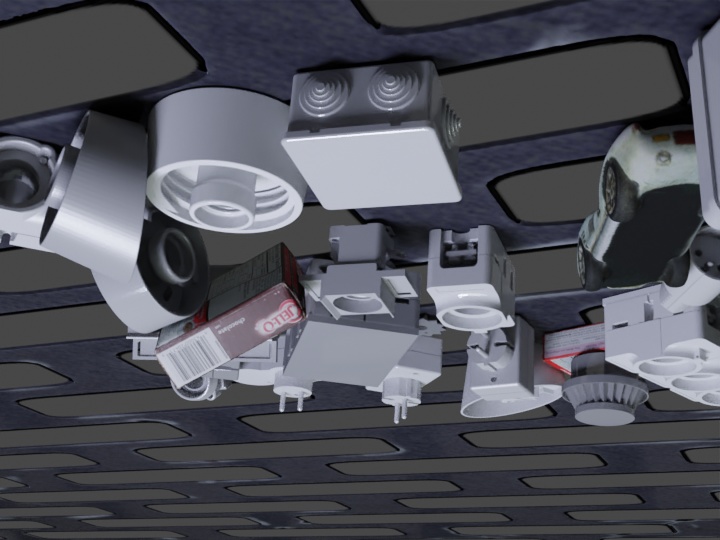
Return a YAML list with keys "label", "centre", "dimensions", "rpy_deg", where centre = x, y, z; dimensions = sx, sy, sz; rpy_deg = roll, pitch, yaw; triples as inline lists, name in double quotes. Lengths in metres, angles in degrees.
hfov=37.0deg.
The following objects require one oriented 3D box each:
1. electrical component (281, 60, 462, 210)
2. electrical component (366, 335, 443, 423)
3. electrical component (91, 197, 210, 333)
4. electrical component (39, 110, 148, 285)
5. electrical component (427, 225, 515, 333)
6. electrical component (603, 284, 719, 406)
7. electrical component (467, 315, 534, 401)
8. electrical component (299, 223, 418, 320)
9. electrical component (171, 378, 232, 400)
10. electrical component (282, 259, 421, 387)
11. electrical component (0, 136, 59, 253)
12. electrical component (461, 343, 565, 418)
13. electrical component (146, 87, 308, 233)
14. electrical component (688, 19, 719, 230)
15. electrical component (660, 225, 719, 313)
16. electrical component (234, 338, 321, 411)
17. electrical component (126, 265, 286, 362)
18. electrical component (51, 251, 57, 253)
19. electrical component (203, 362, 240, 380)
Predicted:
- label: "electrical component"
  centre: [0.010, -0.078, 0.633]
  dimensions: [0.100, 0.048, 0.099]
  rpy_deg: [-3, 156, 16]
- label: "electrical component"
  centre: [0.041, 0.108, 1.033]
  dimensions: [0.047, 0.075, 0.083]
  rpy_deg: [12, 156, -17]
- label: "electrical component"
  centre: [-0.156, -0.005, 0.779]
  dimensions: [0.064, 0.099, 0.099]
  rpy_deg: [-15, 151, 25]
- label: "electrical component"
  centre: [-0.160, -0.048, 0.673]
  dimensions: [0.064, 0.099, 0.099]
  rpy_deg: [20, 153, -21]
- label: "electrical component"
  centre: [0.086, 0.011, 0.822]
  dimensions: [0.050, 0.055, 0.089]
  rpy_deg: [-4, 156, 19]
- label: "electrical component"
  centre: [0.285, 0.066, 0.909]
  dimensions: [0.150, 0.061, 0.089]
  rpy_deg: [24, 150, -39]
- label: "electrical component"
  centre: [0.119, 0.072, 0.947]
  dimensions: [0.047, 0.065, 0.077]
  rpy_deg: [-9, 154, 28]
- label: "electrical component"
  centre: [0.000, 0.000, 0.800]
  dimensions: [0.081, 0.063, 0.042]
  rpy_deg: [-3, 156, 16]
- label: "electrical component"
  centre: [-0.156, 0.100, 1.058]
  dimensions: [0.048, 0.066, 0.055]
  rpy_deg: [-3, -171, 16]
- label: "electrical component"
  centre: [-0.010, 0.044, 0.908]
  dimensions: [0.089, 0.061, 0.150]
  rpy_deg: [8, 157, -9]
- label: "electrical component"
  centre: [-0.234, -0.053, 0.729]
  dimensions: [0.095, 0.053, 0.059]
  rpy_deg: [11, 156, -16]
- label: "electrical component"
  centre: [0.147, 0.107, 1.027]
  dimensions: [0.099, 0.064, 0.099]
  rpy_deg: [4, 157, 2]
- label: "electrical component"
  centre: [-0.083, -0.060, 0.677]
  dimensions: [0.108, 0.060, 0.108]
  rpy_deg: [4, 157, 2]
- label: "electrical component"
  centre: [0.211, -0.074, 0.528]
  dimensions: [0.078, 0.113, 0.057]
  rpy_deg: [9, 154, -12]
- label: "electrical component"
  centre: [0.247, 0.003, 0.791]
  dimensions: [0.043, 0.043, 0.081]
  rpy_deg: [6, 157, -4]
- label: "electrical component"
  centre: [-0.063, 0.100, 1.033]
  dimensions: [0.138, 0.073, 0.052]
  rpy_deg: [-5, 155, 20]
- label: "electrical component"
  centre: [-0.125, 0.036, 0.897]
  dimensions: [0.121, 0.078, 0.063]
  rpy_deg: [0, 177, 9]
- label: "electrical component"
  centre: [-0.228, -0.030, 0.806]
  dimensions: [0.061, 0.035, 0.035]
  rpy_deg: [11, 156, -12]
- label: "electrical component"
  centre: [-0.137, 0.063, 0.983]
  dimensions: [0.059, 0.053, 0.095]
  rpy_deg: [7, 157, -6]
